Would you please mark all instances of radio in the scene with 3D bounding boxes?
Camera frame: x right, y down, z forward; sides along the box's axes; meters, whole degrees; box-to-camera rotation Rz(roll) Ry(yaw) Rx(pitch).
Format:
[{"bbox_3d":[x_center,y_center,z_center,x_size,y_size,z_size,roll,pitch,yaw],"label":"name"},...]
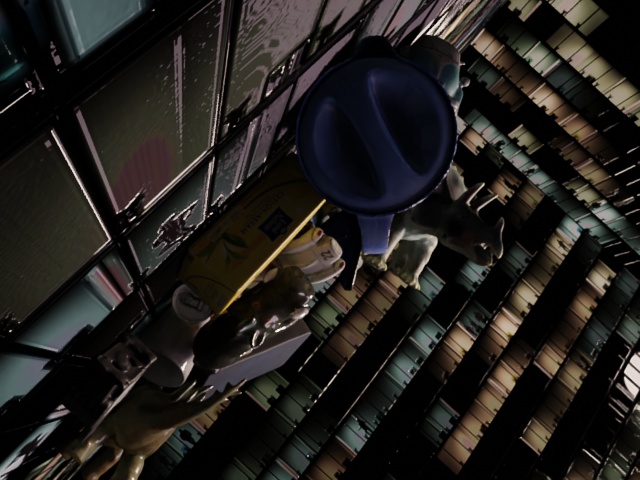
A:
[{"bbox_3d":[-0.138,0.202,0.962,0.229,0.073,0.131,-13,149,-44],"label":"radio"}]

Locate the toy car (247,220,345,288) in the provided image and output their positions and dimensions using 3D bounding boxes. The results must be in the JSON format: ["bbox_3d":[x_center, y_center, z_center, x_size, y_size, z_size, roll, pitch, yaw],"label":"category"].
[{"bbox_3d":[-0.055,0.024,0.720,0.202,0.073,0.056,-9,-143,42],"label":"toy car"}]

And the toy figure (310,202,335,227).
[{"bbox_3d":[-0.029,-0.049,0.814,0.089,0.082,0.180,-42,-173,38],"label":"toy figure"}]

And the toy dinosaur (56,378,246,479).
[{"bbox_3d":[-0.260,0.261,0.784,0.472,0.105,0.198,-19,-157,50],"label":"toy dinosaur"}]

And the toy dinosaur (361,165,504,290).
[{"bbox_3d":[0.144,-0.035,0.869,0.192,0.131,0.405,-59,-169,3],"label":"toy dinosaur"}]

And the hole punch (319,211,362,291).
[{"bbox_3d":[0.017,0.007,0.822,0.142,0.092,0.115,-81,-172,-88],"label":"hole punch"}]

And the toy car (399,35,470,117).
[{"bbox_3d":[0.147,-0.227,0.748,0.103,0.109,0.162,-64,-173,7],"label":"toy car"}]

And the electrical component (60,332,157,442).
[{"bbox_3d":[-0.241,0.166,0.594,0.119,0.048,0.075,-47,180,22],"label":"electrical component"}]

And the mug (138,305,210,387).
[{"bbox_3d":[-0.197,0.136,0.726,0.109,0.081,0.107,-51,-173,45],"label":"mug"}]

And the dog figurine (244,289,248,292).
[{"bbox_3d":[-0.137,0.085,0.982,0.219,0.108,0.191,-51,178,39],"label":"dog figurine"}]

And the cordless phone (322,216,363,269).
[{"bbox_3d":[-0.002,-0.003,0.957,0.089,0.184,0.146,-43,-178,23],"label":"cordless phone"}]

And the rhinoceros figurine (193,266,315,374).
[{"bbox_3d":[-0.084,0.093,0.655,0.190,0.073,0.112,-37,171,25],"label":"rhinoceros figurine"}]

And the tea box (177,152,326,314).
[{"bbox_3d":[-0.070,-0.008,0.591,0.169,0.068,0.098,-49,-179,-28],"label":"tea box"}]

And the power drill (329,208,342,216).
[{"bbox_3d":[0.023,0.000,1.202,0.086,0.232,0.207,-15,153,1],"label":"power drill"}]
